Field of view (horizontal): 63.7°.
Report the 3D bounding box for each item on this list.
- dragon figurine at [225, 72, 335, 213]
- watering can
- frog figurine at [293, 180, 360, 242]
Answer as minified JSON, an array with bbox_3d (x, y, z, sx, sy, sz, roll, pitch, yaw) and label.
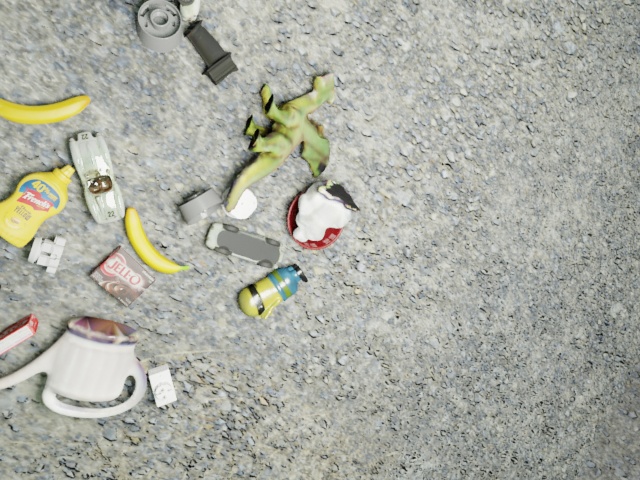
[{"bbox_3d":[-0.067,-0.229,1.254,0.241,0.411,0.123,22,-3,-33],"label":"dragon figurine"},{"bbox_3d":[-0.541,0.270,1.115,0.346,0.224,0.104,18,0,-25],"label":"watering can"},{"bbox_3d":[0.004,-0.064,1.262,0.136,0.125,0.157,17,-52,-34],"label":"frog figurine"}]
